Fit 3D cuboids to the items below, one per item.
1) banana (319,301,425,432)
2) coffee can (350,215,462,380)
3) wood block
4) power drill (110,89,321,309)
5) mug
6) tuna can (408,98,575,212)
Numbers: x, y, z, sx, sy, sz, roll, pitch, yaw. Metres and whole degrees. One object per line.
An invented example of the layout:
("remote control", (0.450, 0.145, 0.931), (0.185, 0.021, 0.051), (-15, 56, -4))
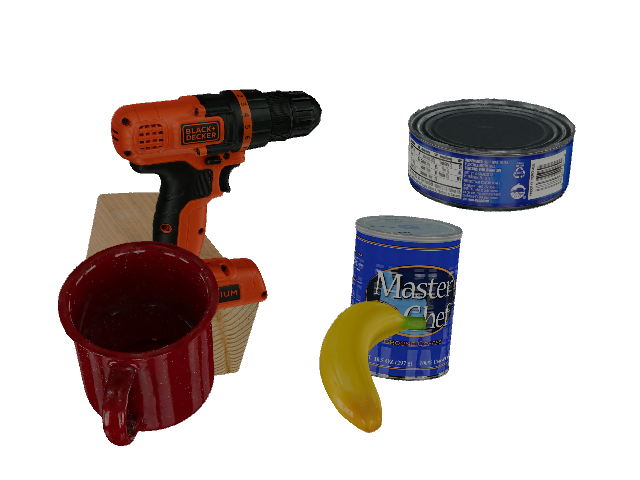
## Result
("banana", (0.034, 0.088, 0.836), (0.070, 0.037, 0.197), (7, 22, 14))
("coffee can", (0.080, 0.053, 1.036), (0.103, 0.140, 0.103), (4, 11, -1))
("wood block", (-0.157, 0.041, 1.092), (0.090, 0.091, 0.206), (-3, 34, -35))
("power drill", (-0.085, -0.036, 0.920), (0.184, 0.188, 0.057), (-8, 21, -23))
("mug", (-0.107, 0.069, 0.637), (0.093, 0.081, 0.117), (4, 45, 2))
("tuna can", (0.088, -0.046, 0.560), (0.086, 0.034, 0.086), (0, 25, 0))
